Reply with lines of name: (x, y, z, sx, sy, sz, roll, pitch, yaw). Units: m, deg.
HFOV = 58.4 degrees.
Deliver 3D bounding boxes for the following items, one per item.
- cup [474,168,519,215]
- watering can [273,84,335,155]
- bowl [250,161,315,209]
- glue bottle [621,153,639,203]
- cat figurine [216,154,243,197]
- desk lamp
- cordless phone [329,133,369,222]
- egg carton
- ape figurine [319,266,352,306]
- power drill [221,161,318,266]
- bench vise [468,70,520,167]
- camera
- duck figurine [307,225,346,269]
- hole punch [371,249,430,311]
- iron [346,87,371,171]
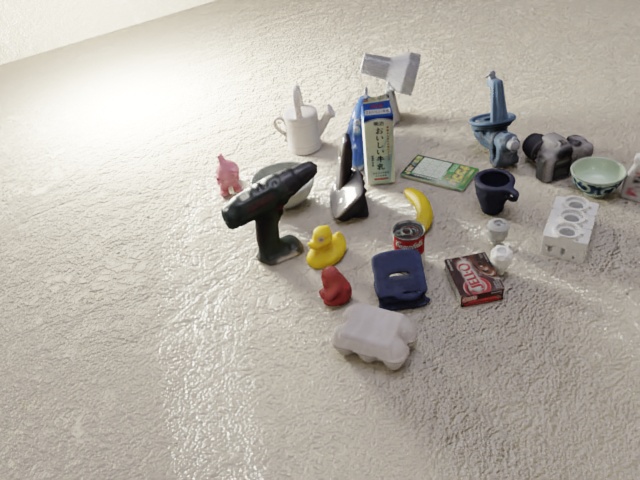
cup: (0.413, -0.100, 1.330, 0.092, 0.095, 0.117, -26, 42, -21)
watering can: (-0.047, -0.352, 1.640, 0.173, 0.194, 0.100, -17, 40, -10)
bowl: (-0.091, -0.130, 1.472, 0.167, 0.075, 0.167, -5, 39, 4)
glue bottle: (0.734, -0.163, 1.288, 0.077, 0.173, 0.037, 17, 46, 28)
cat figurine: (-0.250, -0.184, 1.531, 0.067, 0.118, 0.127, -17, 40, -10)
desk lamp: (0.199, -0.453, 1.703, 0.203, 0.214, 0.118, 0, 40, 11)
cordless phone: (0.063, -0.152, 1.383, 0.094, 0.185, 0.147, -10, 39, -2)
egg carton: (0.101, 0.179, 1.066, 0.150, 0.069, 0.107, 11, 43, 23)
ape figurine: (0.025, 0.089, 1.171, 0.076, 0.092, 0.078, 6, 41, 17)
power drill: (-0.098, -0.054, 1.274, 0.230, 0.209, 0.075, -23, 41, -18)
bench vise: (0.472, -0.315, 1.482, 0.122, 0.220, 0.206, -24, 41, -18)
camera: (0.592, -0.231, 1.453, 0.143, 0.101, 0.136, -18, 40, -12)
duck figurine: (0.012, 0.005, 1.281, 0.105, 0.086, 0.077, -35, 46, -29)
hole punch: (0.162, 0.080, 1.158, 0.108, 0.091, 0.101, -8, 39, 0)
iron: (0.118, -0.315, 1.607, 0.118, 0.142, 0.258, 2, 40, 13)
